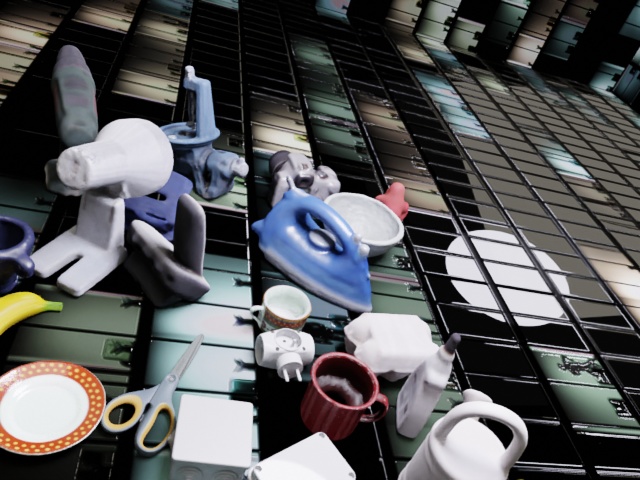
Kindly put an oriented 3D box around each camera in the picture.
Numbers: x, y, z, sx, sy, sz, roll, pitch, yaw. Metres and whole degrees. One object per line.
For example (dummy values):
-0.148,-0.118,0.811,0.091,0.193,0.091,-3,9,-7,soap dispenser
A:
-0.043,-0.136,1.196,0.143,0.101,0.136,1,39,-27,camera

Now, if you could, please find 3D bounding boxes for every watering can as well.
0.171,0.255,0.685,0.101,0.194,0.172,13,35,-12,watering can

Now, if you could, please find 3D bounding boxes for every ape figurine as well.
0.159,-0.083,1.239,0.078,0.092,0.076,23,34,4,ape figurine

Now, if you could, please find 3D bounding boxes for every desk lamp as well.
-0.319,-0.061,0.843,0.118,0.213,0.203,25,34,6,desk lamp

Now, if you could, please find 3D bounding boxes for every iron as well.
0.009,0.004,0.994,0.257,0.141,0.119,36,37,21,iron

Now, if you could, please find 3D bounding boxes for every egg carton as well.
0.113,0.168,0.886,0.151,0.069,0.107,5,37,-22,egg carton

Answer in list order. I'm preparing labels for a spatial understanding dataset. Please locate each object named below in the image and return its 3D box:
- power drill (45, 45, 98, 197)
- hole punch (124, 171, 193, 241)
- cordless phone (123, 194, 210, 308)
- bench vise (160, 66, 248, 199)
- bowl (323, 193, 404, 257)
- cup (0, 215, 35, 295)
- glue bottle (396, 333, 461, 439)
-0.423,-0.192,0.974,0.076,0.208,0.229,-1,40,-29,power drill
-0.280,-0.065,0.979,0.108,0.091,0.101,18,34,-4,hole punch
-0.218,-0.007,0.848,0.147,0.185,0.094,39,38,25,cordless phone
-0.215,-0.205,1.093,0.207,0.220,0.121,22,34,1,bench vise
0.074,-0.018,1.118,0.167,0.075,0.167,14,34,-10,bowl
-0.422,0.034,0.763,0.117,0.095,0.092,32,35,16,cup
0.151,0.191,0.782,0.037,0.173,0.078,19,34,-2,glue bottle
